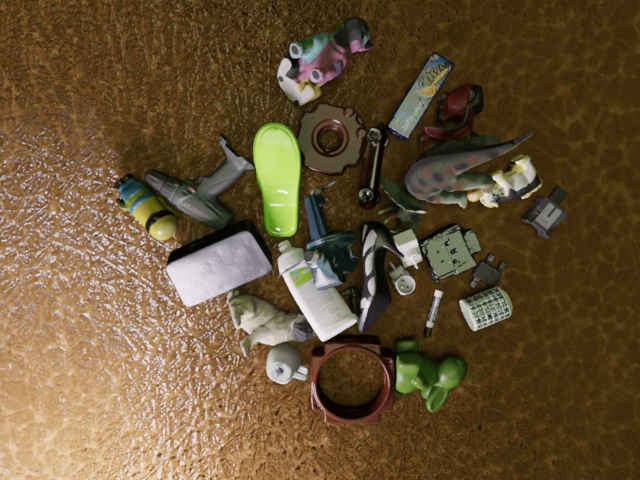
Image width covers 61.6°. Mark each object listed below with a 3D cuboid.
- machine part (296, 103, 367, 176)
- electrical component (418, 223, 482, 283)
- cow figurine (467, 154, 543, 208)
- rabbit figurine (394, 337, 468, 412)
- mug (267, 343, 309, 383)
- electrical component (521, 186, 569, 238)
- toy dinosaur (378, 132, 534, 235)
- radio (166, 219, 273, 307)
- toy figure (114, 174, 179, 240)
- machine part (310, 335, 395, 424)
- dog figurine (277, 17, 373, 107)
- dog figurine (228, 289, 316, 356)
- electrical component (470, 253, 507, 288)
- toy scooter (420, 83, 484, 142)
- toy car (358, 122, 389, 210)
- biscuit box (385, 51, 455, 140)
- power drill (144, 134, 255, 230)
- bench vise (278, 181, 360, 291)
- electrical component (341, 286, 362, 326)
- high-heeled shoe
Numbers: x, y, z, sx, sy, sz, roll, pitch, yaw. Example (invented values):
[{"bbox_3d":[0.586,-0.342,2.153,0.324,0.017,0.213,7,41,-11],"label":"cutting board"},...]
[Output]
[{"bbox_3d":[0.024,-0.237,1.266,0.179,0.056,0.179,0,95,3],"label":"machine part"},{"bbox_3d":[0.311,0.025,1.278,0.134,0.058,0.114,-27,95,4],"label":"electrical component"},{"bbox_3d":[0.432,-0.121,1.261,0.167,0.068,0.098,-33,99,5],"label":"cow figurine"},{"bbox_3d":[0.263,0.321,1.270,0.170,0.121,0.159,1,101,4],"label":"rabbit figurine"},{"bbox_3d":[-0.080,0.307,1.284,0.109,0.107,0.080,30,96,1],"label":"mug"},{"bbox_3d":[0.545,-0.070,1.270,0.075,0.048,0.119,41,96,-3],"label":"electrical component"},{"bbox_3d":[0.255,-0.140,1.151,0.192,0.404,0.131,-4,67,-18],"label":"toy dinosaur"},{"bbox_3d":[-0.238,0.052,1.264,0.230,0.073,0.131,-24,117,2],"label":"radio"},{"bbox_3d":[-0.413,-0.075,1.271,0.082,0.089,0.180,-39,95,10],"label":"toy figure"},{"bbox_3d":[0.077,0.334,1.293,0.201,0.087,0.201,1,96,1],"label":"machine part"},{"bbox_3d":[0.022,-0.421,1.234,0.219,0.191,0.108,-40,90,-30],"label":"dog figurine"},{"bbox_3d":[-0.113,0.178,1.290,0.191,0.121,0.172,-18,97,-12],"label":"dog figurine"},{"bbox_3d":[0.405,0.082,1.297,0.063,0.021,0.094,33,94,-2],"label":"electrical component"},{"bbox_3d":[0.303,-0.276,1.239,0.135,0.075,0.184,1,71,27],"label":"toy scooter"},{"bbox_3d":[0.121,-0.171,1.250,0.053,0.089,0.202,8,94,21],"label":"toy car"},{"bbox_3d":[0.231,-0.331,1.251,0.063,0.059,0.202,32,95,-1],"label":"biscuit box"},{"bbox_3d":[-0.271,-0.149,1.268,0.232,0.086,0.207,41,90,-4],"label":"power drill"},{"bbox_3d":[0.006,-0.007,1.222,0.129,0.223,0.240,-23,75,35],"label":"bench vise"},{"bbox_3d":[0.092,0.154,1.302,0.078,0.045,0.102,-19,97,-26],"label":"electrical component"},{"bbox_3d":[0.108,0.082,1.263,0.145,0.086,0.248,38,110,38],"label":"high-heeled shoe"}]
